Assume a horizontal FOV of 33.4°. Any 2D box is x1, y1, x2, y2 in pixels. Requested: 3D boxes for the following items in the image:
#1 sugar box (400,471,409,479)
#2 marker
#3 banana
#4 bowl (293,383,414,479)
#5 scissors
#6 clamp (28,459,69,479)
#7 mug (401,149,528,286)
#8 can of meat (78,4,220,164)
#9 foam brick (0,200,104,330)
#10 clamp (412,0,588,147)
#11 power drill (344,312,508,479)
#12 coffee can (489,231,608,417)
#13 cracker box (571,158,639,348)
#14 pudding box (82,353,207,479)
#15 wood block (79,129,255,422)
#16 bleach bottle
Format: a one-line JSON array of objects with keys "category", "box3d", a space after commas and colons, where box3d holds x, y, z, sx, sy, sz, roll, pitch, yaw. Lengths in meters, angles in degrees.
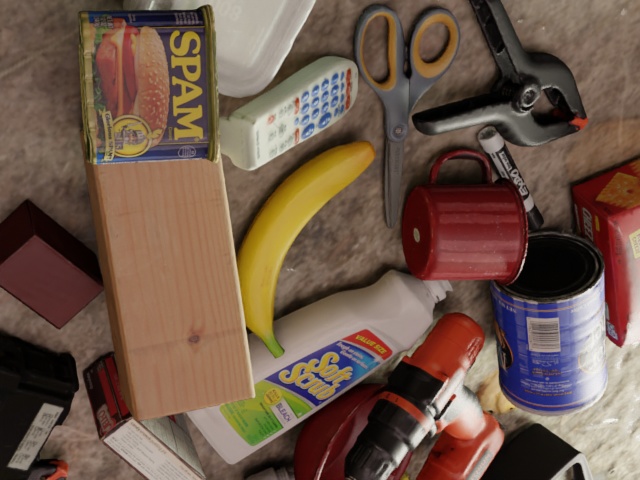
[{"category": "sugar box", "box3d": [0.070, 0.308, 1.114, 0.093, 0.048, 0.176, -28, 130, -5]}, {"category": "marker", "box3d": [0.170, -0.051, 0.938, 0.020, 0.020, 0.121, -34, 126, 2]}, {"category": "banana", "box3d": [-0.024, -0.002, 0.877, 0.069, 0.037, 0.198, 22, 105, -9]}, {"category": "bowl", "box3d": [0.026, 0.194, 0.995, 0.161, 0.055, 0.162, -31, 133, -39]}, {"category": "scissors", "box3d": [0.079, -0.105, 0.871, 0.096, 0.016, 0.202, -22, 126, -6]}, {"category": "clamp", "box3d": [-0.303, 0.267, 0.925, 0.210, 0.036, 0.164, -29, 99, -7]}, {"category": "mug", "box3d": [0.119, -0.019, 0.905, 0.081, 0.093, 0.117, -1, 93, -15]}, {"category": "can of meat", "box3d": [-0.111, -0.100, 0.689, 0.083, 0.057, 0.102, -4, 102, -14]}, {"category": "foam brick", "box3d": [-0.212, 0.020, 0.818, 0.051, 0.053, 0.078, -40, 126, 7]}, {"category": "clamp", "box3d": [0.150, -0.114, 0.868, 0.171, 0.039, 0.120, 29, 101, -36]}, {"category": "power drill", "box3d": [0.103, 0.181, 0.987, 0.184, 0.057, 0.187, -50, 144, -18]}, {"category": "coffee can", "box3d": [0.211, 0.078, 0.984, 0.102, 0.103, 0.140, -19, 125, -9]}, {"category": "cracker box", "box3d": [0.351, -0.011, 1.000, 0.213, 0.072, 0.164, -22, 127, -7]}, {"category": "pudding box", "box3d": [-0.149, 0.161, 0.908, 0.039, 0.090, 0.113, -37, 127, 4]}, {"category": "wood block", "box3d": [-0.113, 0.015, 0.781, 0.090, 0.090, 0.206, -10, 98, -16]}, {"category": "bleach bottle", "box3d": [0.001, 0.094, 0.941, 0.251, 0.068, 0.102, -32, 129, -2]}]
